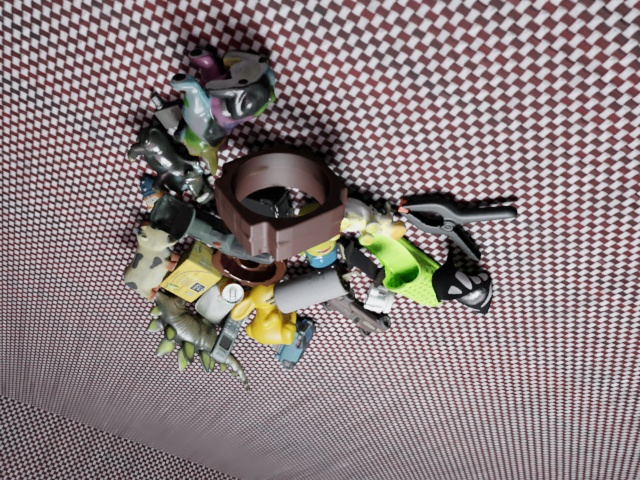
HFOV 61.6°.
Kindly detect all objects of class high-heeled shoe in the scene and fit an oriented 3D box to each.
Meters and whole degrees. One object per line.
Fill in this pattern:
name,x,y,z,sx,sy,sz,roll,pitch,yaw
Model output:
high-heeled shoe,0.308,0.127,1.137,0.086,0.145,0.248,-17,130,34

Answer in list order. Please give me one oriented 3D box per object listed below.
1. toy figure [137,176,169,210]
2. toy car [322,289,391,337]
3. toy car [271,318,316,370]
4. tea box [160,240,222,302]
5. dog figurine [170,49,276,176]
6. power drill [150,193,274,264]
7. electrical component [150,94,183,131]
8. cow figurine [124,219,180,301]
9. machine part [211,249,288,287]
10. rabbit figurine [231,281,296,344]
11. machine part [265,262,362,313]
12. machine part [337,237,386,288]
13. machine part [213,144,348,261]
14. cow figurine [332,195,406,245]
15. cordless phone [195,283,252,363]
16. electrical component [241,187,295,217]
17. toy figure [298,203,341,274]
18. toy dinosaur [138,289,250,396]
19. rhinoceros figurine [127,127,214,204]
toy figure,-0.338,-0.075,1.171,0.064,0.058,0.154,-37,126,-1
toy car,0.094,0.188,1.353,0.202,0.053,0.089,39,132,-26
toy car,-0.082,0.273,1.473,0.103,0.109,0.161,29,133,10
tea box,-0.316,0.080,1.338,0.098,0.068,0.169,32,137,-20
dog figurine,-0.165,-0.207,0.920,0.192,0.108,0.219,7,145,5
power drill,-0.221,-0.021,1.078,0.232,0.086,0.207,23,-176,29
electrical component,-0.267,-0.231,0.984,0.063,0.021,0.093,-9,135,27
cow figurine,-0.400,0.034,1.265,0.127,0.085,0.195,29,109,-18
machine part,-0.160,0.039,1.250,0.179,0.056,0.179,8,140,7
rabbit figurine,-0.138,0.168,1.367,0.162,0.122,0.173,4,121,9
machine part,-0.019,0.112,1.251,0.243,0.079,0.079,-19,131,20
machine part,0.087,0.048,1.152,0.139,0.039,0.084,37,152,41
machine part,-0.069,-0.069,0.947,0.201,0.201,0.087,48,151,33
cow figurine,0.085,-0.046,1.055,0.167,0.098,0.068,7,140,-21
cordless phone,-0.267,0.212,1.390,0.089,0.184,0.146,-19,131,40
electrical component,-0.111,-0.058,1.094,0.115,0.058,0.134,20,144,26
toy figure,-0.006,-0.002,1.132,0.089,0.082,0.180,35,156,24
toy dinosaur,-0.335,0.252,1.449,0.105,0.198,0.471,-23,127,41
rhinoceros figurine,-0.287,-0.145,1.062,0.112,0.073,0.190,-22,128,23
